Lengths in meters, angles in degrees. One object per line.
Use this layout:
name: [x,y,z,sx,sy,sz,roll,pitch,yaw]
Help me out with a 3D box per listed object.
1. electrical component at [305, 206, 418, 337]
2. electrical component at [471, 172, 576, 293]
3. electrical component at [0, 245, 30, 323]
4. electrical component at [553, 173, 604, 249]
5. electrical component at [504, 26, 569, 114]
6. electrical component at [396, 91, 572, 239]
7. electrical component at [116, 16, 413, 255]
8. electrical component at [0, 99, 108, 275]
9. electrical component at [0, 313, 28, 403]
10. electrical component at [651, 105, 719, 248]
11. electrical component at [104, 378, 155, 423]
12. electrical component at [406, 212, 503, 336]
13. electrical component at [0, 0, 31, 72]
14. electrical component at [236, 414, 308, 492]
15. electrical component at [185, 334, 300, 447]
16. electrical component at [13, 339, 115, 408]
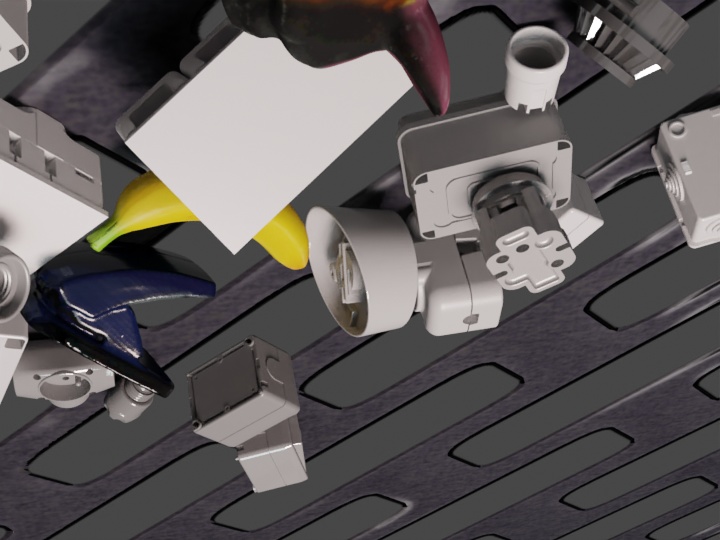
electrical component: [0.000,0.000,0.800,0.064,0.099,0.099,-5,144,-23]
electrical component: [0.108,-0.028,0.726,0.058,0.057,0.078,-25,143,15]
electrical component: [-0.233,0.006,0.644,0.055,0.066,0.048,11,152,24]
electrical component: [0.128,-0.039,0.829,0.076,0.047,0.083,18,133,-35]
electrical component: [0.114,-0.130,0.706,0.040,0.040,0.046,-11,151,-5]
electrical component: [0.087,-0.076,0.755,0.113,0.057,0.078,-14,145,0]
electrical component: [-0.053,-0.097,0.614,0.150,0.062,0.089,-44,115,-3]
electrical component: [-0.261,-0.066,0.650,0.105,0.060,0.186,-32,141,24]
electrical component: [-0.312,0.053,0.799,0.109,0.056,0.108,8,139,-28]
electrical component: [0.271,-0.074,0.785,0.100,0.099,0.048,-17,157,4]
electrical component: [-0.193,0.104,0.928,0.035,0.035,0.061,20,131,-38]
electrical component: [0.066,-0.001,0.819,0.059,0.095,0.053,-8,145,-7]
electrical component: [-0.229,-0.150,0.548,0.078,0.057,0.113,-21,144,10]
electrical component: [-0.082,0.166,1.027,0.061,0.061,0.096,-14,145,1]
electrical component: [-0.106,0.111,0.943,0.096,0.061,0.061,-31,141,22]
electrical component: [-0.240,0.087,0.880,0.077,0.044,0.079,-5,144,-12]
